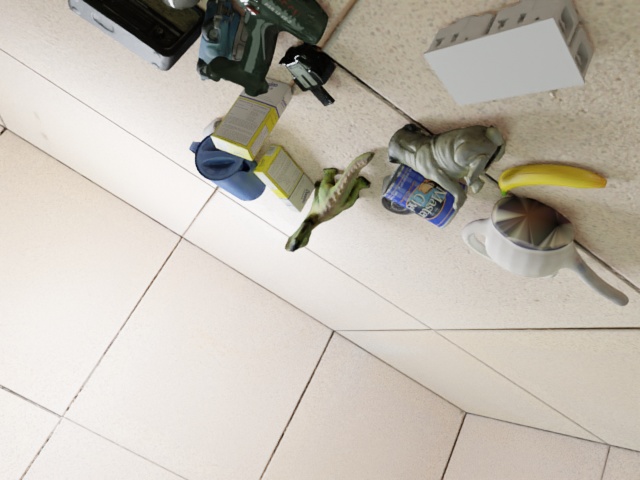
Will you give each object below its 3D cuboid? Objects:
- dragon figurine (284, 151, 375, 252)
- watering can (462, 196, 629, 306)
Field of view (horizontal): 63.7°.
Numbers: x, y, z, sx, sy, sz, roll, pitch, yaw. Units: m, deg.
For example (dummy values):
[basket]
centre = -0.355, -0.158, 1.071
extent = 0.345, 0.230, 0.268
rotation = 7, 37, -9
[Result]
[dragon figurine]
centre = 0.004, -0.063, 1.252
extent = 0.122, 0.246, 0.405
rotation = 34, 162, -2
[watering can]
centre = 0.456, 0.023, 1.032
extent = 0.349, 0.105, 0.220
rotation = 21, 158, 22
